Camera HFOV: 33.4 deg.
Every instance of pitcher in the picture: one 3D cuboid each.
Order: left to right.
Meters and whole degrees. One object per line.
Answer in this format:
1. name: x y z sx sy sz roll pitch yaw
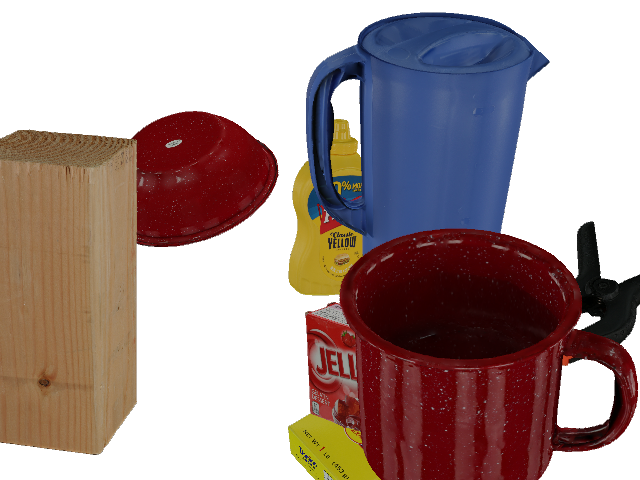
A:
1. pitcher: 0.081 -0.051 0.859 0.149 0.243 0.144 19 34 27

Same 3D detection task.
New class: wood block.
1. wood block: -0.185 0.034 0.752 0.091 0.206 0.090 6 18 7

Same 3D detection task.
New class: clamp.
1. clamp: 0.260 0.046 1.006 0.171 0.039 0.120 -36 42 -27

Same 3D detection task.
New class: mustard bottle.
1. mustard bottle: 0.016 -0.038 1.173 0.096 0.192 0.058 -4 19 -20

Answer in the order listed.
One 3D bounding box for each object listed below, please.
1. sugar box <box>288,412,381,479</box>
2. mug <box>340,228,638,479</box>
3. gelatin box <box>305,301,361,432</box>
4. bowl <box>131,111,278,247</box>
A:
1. sugar box: 0.070 0.156 0.918 0.176 0.048 0.093 -30 48 -23
2. mug: 0.067 0.055 0.430 0.117 0.081 0.093 7 34 17
3. gelatin box: 0.029 0.086 0.683 0.030 0.073 0.089 -17 22 -41
4. bowl: -0.122 -0.067 0.948 0.162 0.055 0.162 -10 40 8
